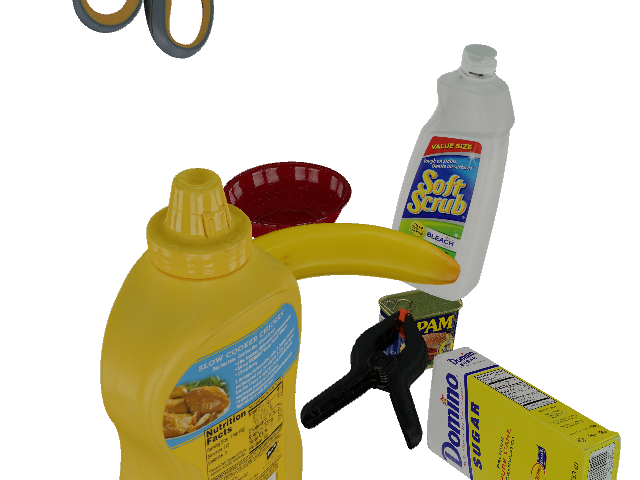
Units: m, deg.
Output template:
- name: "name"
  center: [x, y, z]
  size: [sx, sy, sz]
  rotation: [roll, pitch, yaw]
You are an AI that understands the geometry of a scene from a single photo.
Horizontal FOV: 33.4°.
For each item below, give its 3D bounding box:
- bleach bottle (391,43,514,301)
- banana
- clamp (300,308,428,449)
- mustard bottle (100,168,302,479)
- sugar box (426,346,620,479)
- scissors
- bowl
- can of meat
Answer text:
- name: "bleach bottle"
  center: [0.123, -0.067, 1.008]
  size: [0.103, 0.251, 0.068]
  rotation: [25, 39, 25]
- name: "banana"
  center: [0.001, 0.020, 0.748]
  size: [0.197, 0.069, 0.037]
  rotation: [-13, -16, -19]
- name: "clamp"
  center: [0.069, 0.137, 1.059]
  size: [0.120, 0.039, 0.171]
  rotation: [19, 49, 22]
- name: "mustard bottle"
  center: [-0.048, 0.057, 0.452]
  size: [0.058, 0.192, 0.096]
  rotation: [27, 41, 33]
- name: "sugar box"
  center: [0.157, 0.163, 0.859]
  size: [0.048, 0.093, 0.176]
  rotation: [-11, 23, -35]
- name: "scissors"
  center: [-0.120, -0.208, 0.674]
  size: [0.096, 0.202, 0.016]
  rotation: [-9, -11, -24]
- name: "bowl"
  center: [-0.042, -0.038, 1.335]
  size: [0.162, 0.055, 0.162]
  rotation: [-1, 32, 1]
- name: "can of meat"
  center: [0.118, 0.111, 1.307]
  size: [0.101, 0.084, 0.057]
  rotation: [-9, 30, -26]
